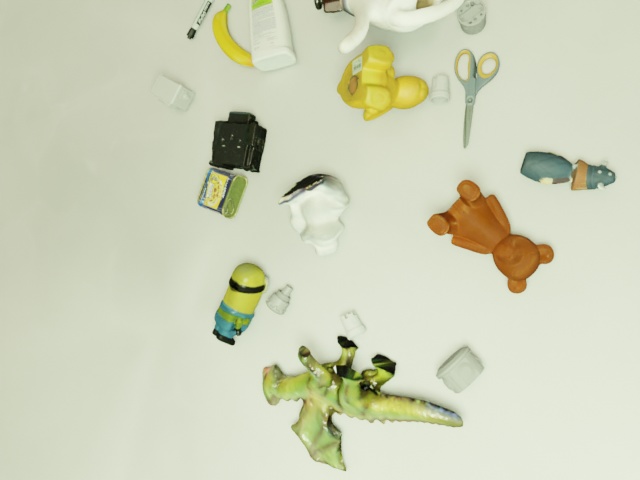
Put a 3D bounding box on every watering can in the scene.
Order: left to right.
[{"bbox_3d":[0.121,-0.457,1.005,0.351,0.101,0.227,-30,47,-23],"label":"watering can"}]

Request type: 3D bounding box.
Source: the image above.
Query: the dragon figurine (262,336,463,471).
[{"bbox_3d":[0.049,0.340,1.013,0.413,0.123,0.239,26,110,24],"label":"dragon figurine"}]

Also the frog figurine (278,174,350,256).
[{"bbox_3d":[0.003,-0.054,1.082,0.137,0.125,0.157,-30,110,7],"label":"frog figurine"}]
